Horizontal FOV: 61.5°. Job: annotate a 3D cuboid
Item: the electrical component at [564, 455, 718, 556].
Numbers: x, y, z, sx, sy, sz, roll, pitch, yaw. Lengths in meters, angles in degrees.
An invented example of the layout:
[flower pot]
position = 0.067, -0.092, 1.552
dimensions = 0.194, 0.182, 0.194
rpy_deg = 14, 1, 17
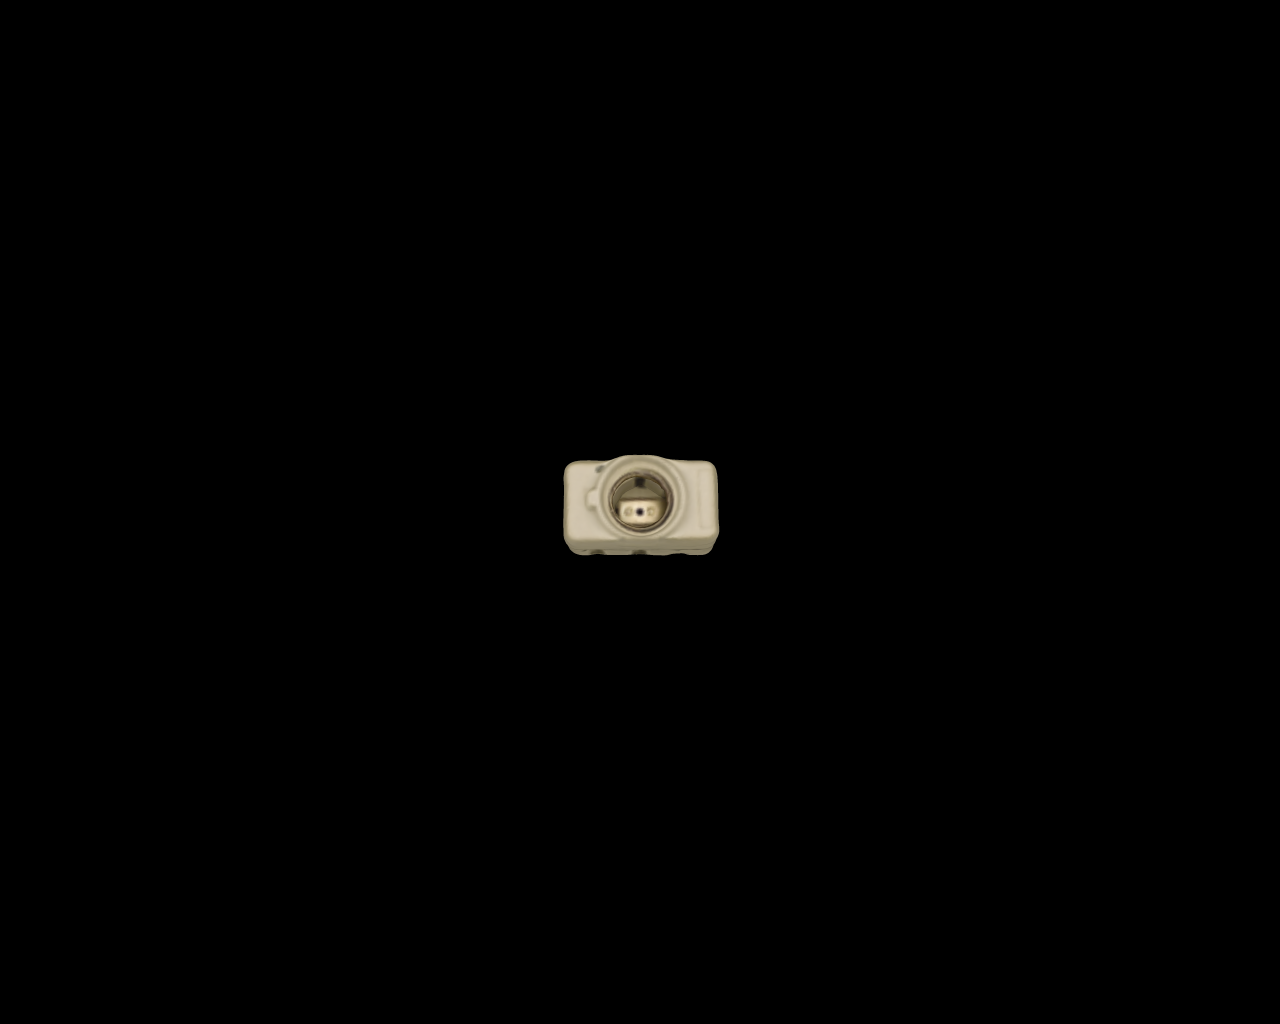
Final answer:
[electrical component]
position = 0.001, -0.003, 0.650
dimensions = 0.089, 0.050, 0.055
rpy_deg = 0, -13, 0
